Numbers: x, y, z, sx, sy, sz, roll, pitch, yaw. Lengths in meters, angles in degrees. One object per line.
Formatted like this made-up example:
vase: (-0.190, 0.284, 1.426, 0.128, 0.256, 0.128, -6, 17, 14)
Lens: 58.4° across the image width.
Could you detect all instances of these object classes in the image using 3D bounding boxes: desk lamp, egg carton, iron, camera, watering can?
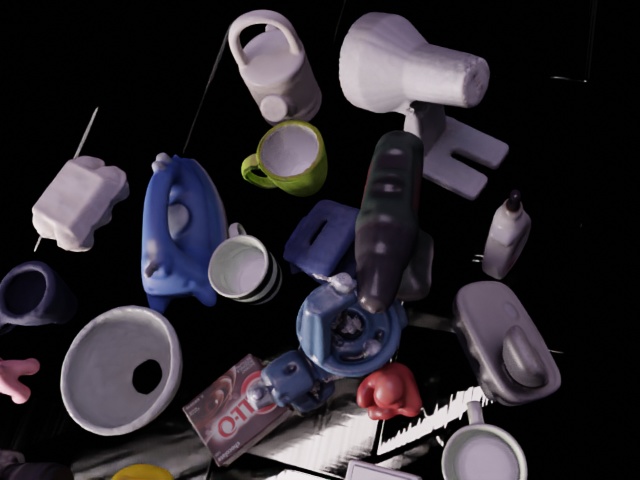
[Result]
desk lamp: (0.139, -0.178, 0.739, 0.202, 0.214, 0.118, 30, 78, 23)
egg carton: (-0.372, -0.058, 0.894, 0.107, 0.069, 0.150, 24, 75, 22)
iron: (-0.206, -0.034, 0.803, 0.118, 0.142, 0.258, -11, 66, 9)
camera: (-0.391, 0.334, 0.716, 0.136, 0.101, 0.143, -7, 66, 11)
watering can: (-0.063, -0.249, 0.829, 0.101, 0.194, 0.172, -30, 64, 1)

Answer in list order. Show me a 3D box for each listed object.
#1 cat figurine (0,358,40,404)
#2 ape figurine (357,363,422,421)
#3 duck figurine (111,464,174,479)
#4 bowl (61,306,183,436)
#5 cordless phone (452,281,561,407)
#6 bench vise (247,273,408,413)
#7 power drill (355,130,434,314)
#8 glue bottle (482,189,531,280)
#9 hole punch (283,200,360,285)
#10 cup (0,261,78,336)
cat figurine: (-0.482, 0.183, 0.792, 0.127, 0.118, 0.067, -1, 67, 13)
ape figurine: (0.082, 0.178, 0.670, 0.077, 0.092, 0.076, 24, 75, 22)
duck figurine: (-0.240, 0.314, 0.695, 0.104, 0.086, 0.077, -19, 64, 6)
bowl: (-0.249, 0.176, 0.762, 0.167, 0.075, 0.167, -5, 67, 12)
cordless phone: (0.203, 0.100, 0.622, 0.094, 0.185, 0.147, -27, 64, 2)
bench vise: (0.008, 0.122, 0.641, 0.121, 0.220, 0.207, 32, 78, 24)
power drill: (0.090, 0.000, 0.679, 0.075, 0.209, 0.229, 2, 68, 15)
glue bottle: (0.221, -0.014, 0.672, 0.037, 0.173, 0.078, 26, 76, 23)
hole punch: (0.007, 0.003, 0.763, 0.100, 0.091, 0.109, 28, 77, 23)
cup: (-0.404, 0.097, 0.822, 0.091, 0.095, 0.118, 36, 80, 24)
